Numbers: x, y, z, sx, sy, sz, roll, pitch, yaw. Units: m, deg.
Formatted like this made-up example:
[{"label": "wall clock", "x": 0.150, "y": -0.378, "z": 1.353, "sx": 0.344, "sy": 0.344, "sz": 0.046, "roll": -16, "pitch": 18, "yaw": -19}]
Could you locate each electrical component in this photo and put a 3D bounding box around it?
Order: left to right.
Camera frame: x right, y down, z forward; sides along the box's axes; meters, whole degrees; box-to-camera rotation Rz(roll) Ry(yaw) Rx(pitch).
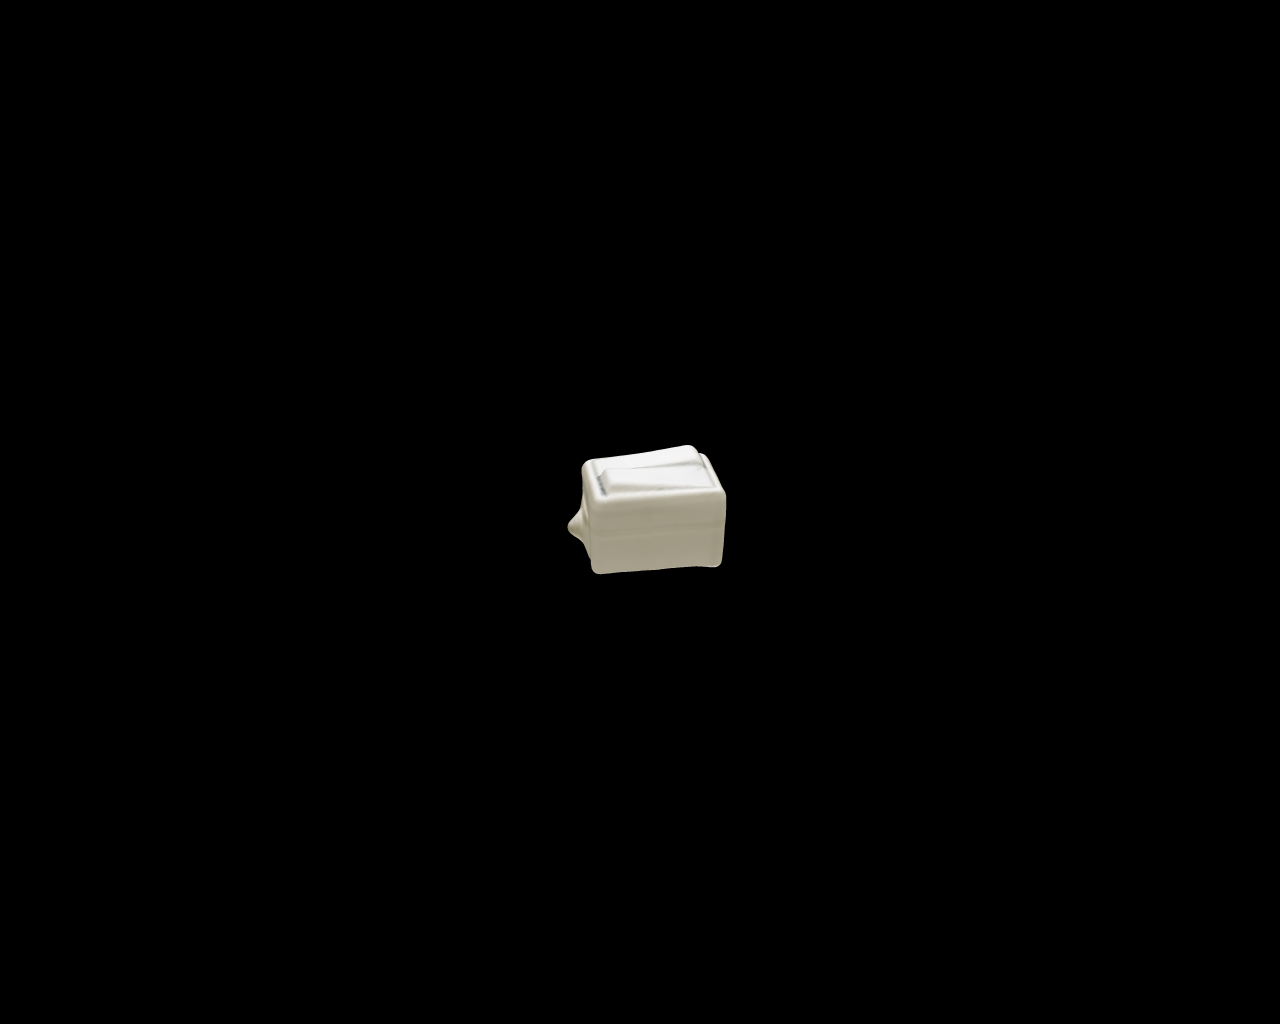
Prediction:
[{"label": "electrical component", "x": 0.001, "y": -0.003, "z": 0.650, "sx": 0.096, "sy": 0.061, "sz": 0.062, "roll": -4, "pitch": 28, "yaw": -7}]
